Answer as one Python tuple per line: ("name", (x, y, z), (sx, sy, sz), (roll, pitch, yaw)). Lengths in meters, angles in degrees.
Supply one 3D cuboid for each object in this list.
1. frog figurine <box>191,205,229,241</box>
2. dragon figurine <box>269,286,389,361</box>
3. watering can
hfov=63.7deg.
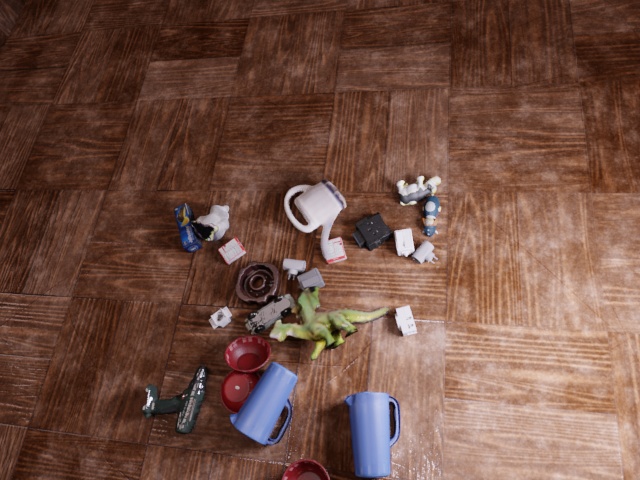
("frog figurine", (-0.432, -0.072, 2.094), (0.137, 0.120, 0.163), (-4, 28, 21))
("dragon figurine", (0.015, 0.259, 1.796), (0.414, 0.119, 0.246), (-27, 65, -21))
("watering can", (0.006, -0.100, 1.984), (0.225, 0.102, 0.353), (-35, 61, -5))
